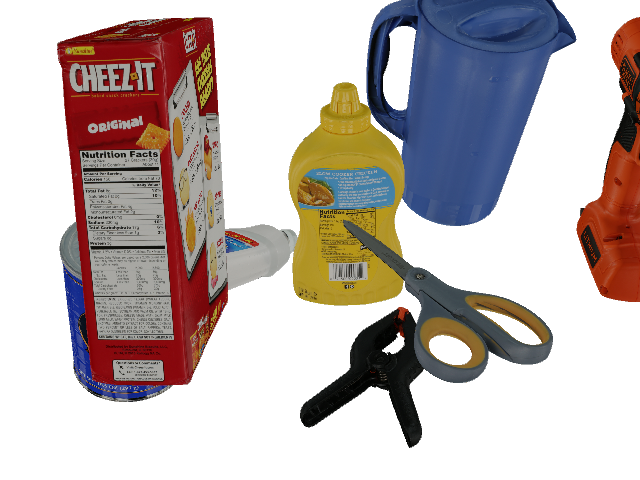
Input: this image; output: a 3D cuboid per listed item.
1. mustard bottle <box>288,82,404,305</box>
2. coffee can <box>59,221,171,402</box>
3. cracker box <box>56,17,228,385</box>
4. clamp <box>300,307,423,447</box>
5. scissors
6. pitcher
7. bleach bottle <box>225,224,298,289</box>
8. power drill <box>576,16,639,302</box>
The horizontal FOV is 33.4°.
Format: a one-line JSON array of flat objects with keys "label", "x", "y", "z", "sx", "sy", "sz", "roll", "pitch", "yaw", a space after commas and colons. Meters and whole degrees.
[{"label": "mustard bottle", "x": 0.022, "y": -0.039, "z": 0.890, "sx": 0.096, "sy": 0.192, "sz": 0.058, "roll": -1, "pitch": 30, "yaw": 2}, {"label": "coffee can", "x": -0.171, "y": 0.056, "z": 0.937, "sx": 0.103, "sy": 0.140, "sz": 0.103, "roll": 3, "pitch": 38, "yaw": -2}, {"label": "cracker box", "x": -0.111, "y": -0.033, "z": 0.704, "sx": 0.072, "sy": 0.214, "sz": 0.164, "roll": -1, "pitch": 15, "yaw": 5}, {"label": "clamp", "x": 0.068, "y": 0.136, "z": 1.059, "sx": 0.120, "sy": 0.039, "sz": 0.171, "roll": 19, "pitch": 49, "yaw": 22}, {"label": "scissors", "x": 0.061, "y": 0.040, "z": 0.724, "sx": 0.202, "sy": 0.016, "sz": 0.096, "roll": 26, "pitch": 41, "yaw": 36}, {"label": "pitcher", "x": 0.134, "y": -0.134, "z": 1.054, "sx": 0.144, "sy": 0.243, "sz": 0.149, "roll": -30, "pitch": 57, "yaw": -31}, {"label": "bleach bottle", "x": -0.132, "y": 0.023, "z": 1.230, "sx": 0.250, "sy": 0.068, "sz": 0.103, "roll": -16, "pitch": 31, "yaw": -42}, {"label": "power drill", "x": 0.243, "y": -0.048, "z": 0.786, "sx": 0.057, "sy": 0.188, "sz": 0.184, "roll": 4, "pitch": 36, "yaw": -1}]
